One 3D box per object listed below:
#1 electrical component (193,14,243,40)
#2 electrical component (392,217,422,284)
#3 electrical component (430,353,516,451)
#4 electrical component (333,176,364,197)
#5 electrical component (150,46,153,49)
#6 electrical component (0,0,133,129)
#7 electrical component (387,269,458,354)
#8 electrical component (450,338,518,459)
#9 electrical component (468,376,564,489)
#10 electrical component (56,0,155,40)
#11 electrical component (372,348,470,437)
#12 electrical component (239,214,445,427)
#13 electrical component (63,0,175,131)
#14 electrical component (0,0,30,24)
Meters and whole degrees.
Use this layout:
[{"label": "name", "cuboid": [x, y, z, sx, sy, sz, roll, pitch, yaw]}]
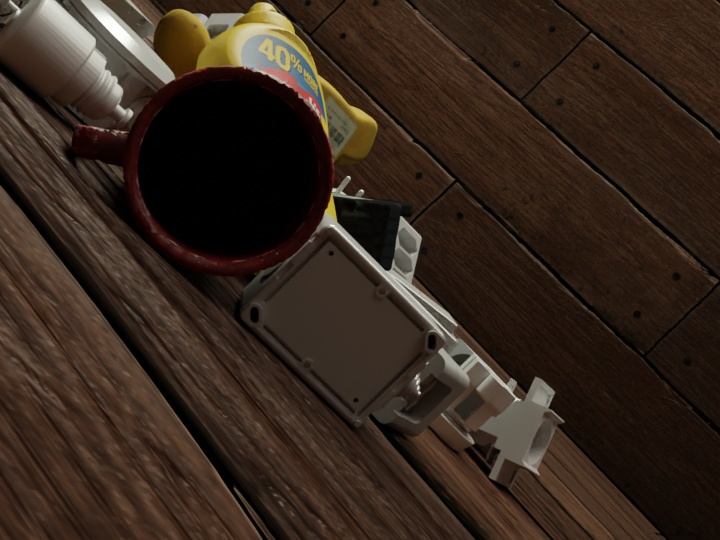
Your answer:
[{"label": "electrical component", "cuboid": [-0.117, -0.182, 1.109, 0.105, 0.060, 0.186, 10, -27, 37]}, {"label": "electrical component", "cuboid": [0.000, 0.000, 0.881, 0.076, 0.083, 0.047, 3, -22, 30]}, {"label": "electrical component", "cuboid": [0.074, 0.092, 0.750, 0.048, 0.055, 0.066, 45, 4, 0]}, {"label": "electrical component", "cuboid": [-0.026, -0.050, 0.977, 0.083, 0.075, 0.047, 47, 20, 21]}, {"label": "electrical component", "cuboid": [-0.146, -0.143, 0.911, 0.138, 0.052, 0.074, 47, 4, 23]}, {"label": "electrical component", "cuboid": [-0.145, -0.100, 0.534, 0.078, 0.040, 0.040, 44, 4, -29]}, {"label": "electrical component", "cuboid": [0.021, 0.032, 0.783, 0.096, 0.061, 0.061, 45, 4, -7]}, {"label": "electrical component", "cuboid": [0.093, 0.103, 0.888, 0.056, 0.050, 0.089, 44, 4, -33]}, {"label": "electrical component", "cuboid": [0.110, 0.116, 0.799, 0.064, 0.081, 0.042, 21, -10, 31]}, {"label": "electrical component", "cuboid": [-0.225, -0.222, 0.911, 0.055, 0.050, 0.089, 47, 4, 19]}, {"label": "electrical component", "cuboid": [0.014, 0.047, 0.621, 0.089, 0.050, 0.056, 47, 4, 28]}, {"label": "electrical component", "cuboid": [-0.005, 0.027, 0.529, 0.096, 0.062, 0.061, 45, 3, -11]}, {"label": "electrical component", "cuboid": [-0.145, -0.114, 0.606, 0.080, 0.051, 0.080, 45, 4, -4]}, {"label": "electrical component", "cuboid": [-0.199, -0.160, 0.604, 0.044, 0.044, 0.065, 44, 8, -20]}]
